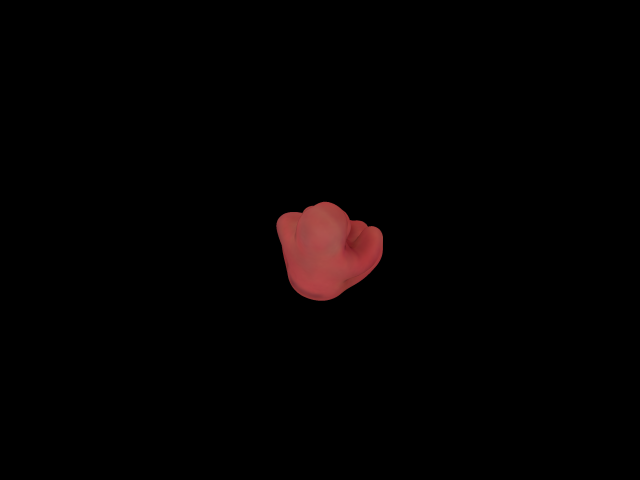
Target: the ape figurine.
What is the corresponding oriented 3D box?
[{"bbox_3d":[0.004,0.001,0.400,0.077,0.092,0.076,31,79,7],"label":"ape figurine"}]
